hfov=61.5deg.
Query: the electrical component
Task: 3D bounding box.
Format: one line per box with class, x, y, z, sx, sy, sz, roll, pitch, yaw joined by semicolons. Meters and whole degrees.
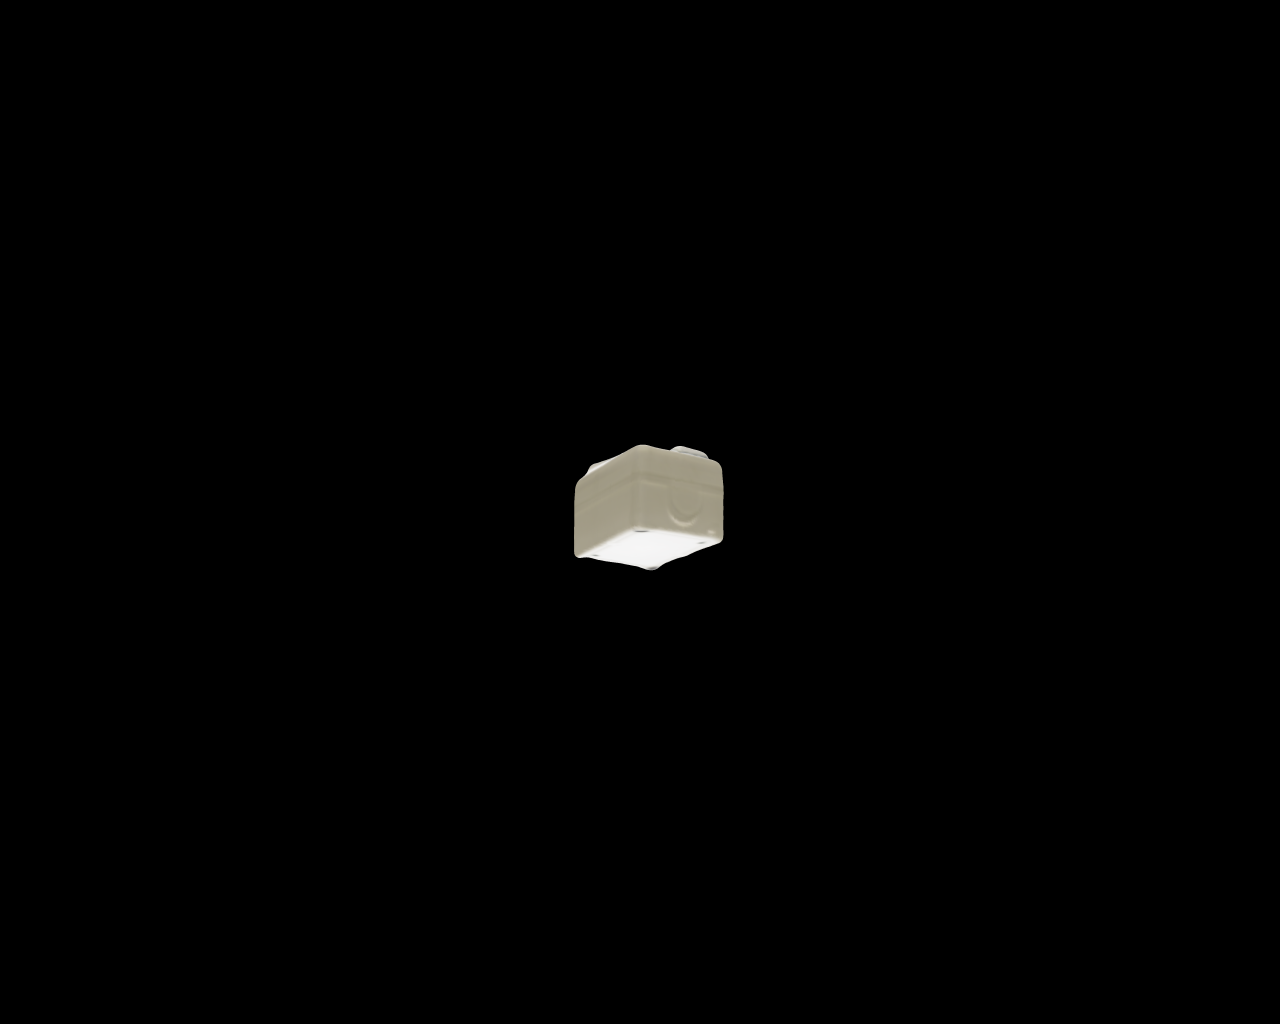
electrical component;0.001;-0.003;0.650;0.062;0.061;0.096;11;-21;-30
